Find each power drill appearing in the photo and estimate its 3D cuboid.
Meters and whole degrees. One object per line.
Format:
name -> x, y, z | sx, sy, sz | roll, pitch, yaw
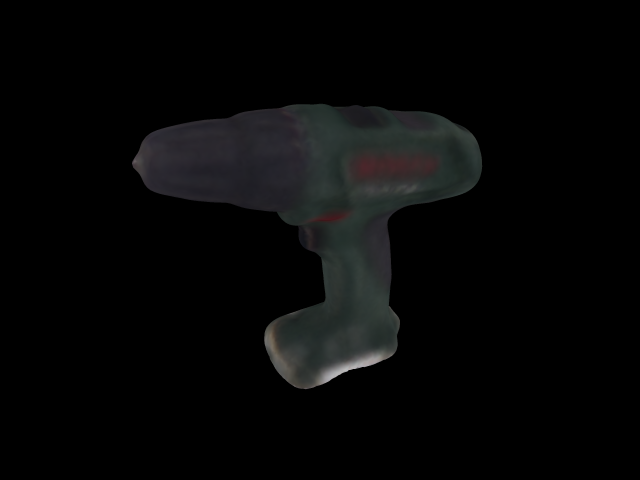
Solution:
power drill -> 0.004, 0.001, 0.400 | 0.230, 0.208, 0.075 | -17, 40, -22
